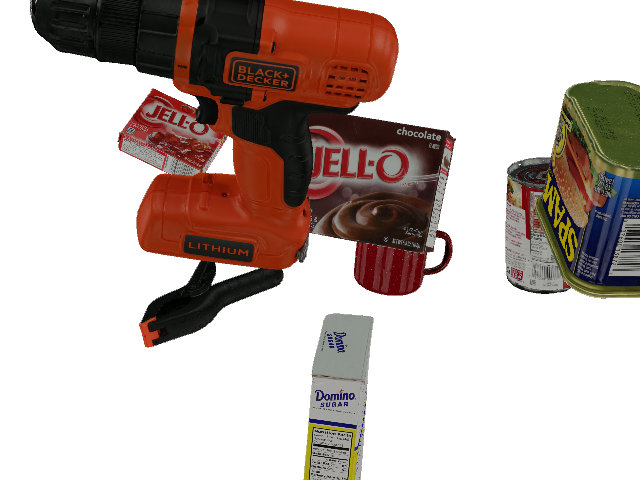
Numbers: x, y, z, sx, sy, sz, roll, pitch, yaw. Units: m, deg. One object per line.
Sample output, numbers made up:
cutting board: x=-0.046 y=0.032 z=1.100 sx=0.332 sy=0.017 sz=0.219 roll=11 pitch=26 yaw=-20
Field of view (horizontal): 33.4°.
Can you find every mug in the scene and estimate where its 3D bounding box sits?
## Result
mug: x=0.094 y=0.012 z=1.234 sx=0.117 sy=0.081 sz=0.093 roll=3 pitch=25 yaw=-6

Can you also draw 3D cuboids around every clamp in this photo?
clamp: x=-0.122 y=0.063 z=1.157 sx=0.120 sy=0.039 sz=0.171 roll=-5 pitch=25 yaw=34

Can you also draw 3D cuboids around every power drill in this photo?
power drill: x=-0.063 y=-0.063 z=0.590 sx=0.184 sy=0.057 sz=0.188 roll=9 pitch=-36 yaw=-4

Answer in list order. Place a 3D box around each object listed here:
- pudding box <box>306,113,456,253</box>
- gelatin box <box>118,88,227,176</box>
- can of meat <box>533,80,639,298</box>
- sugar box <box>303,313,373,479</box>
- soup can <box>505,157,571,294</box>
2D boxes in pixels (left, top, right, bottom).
pudding box: x=0.035 y=-0.043 z=0.782 sx=0.114 sy=0.090 sz=0.039 roll=11 pitch=1 yaw=16
gelatin box: x=-0.144 y=-0.103 z=1.054 sx=0.089 sy=0.073 sz=0.030 roll=26 pitch=-41 yaw=1
can of meat: x=0.164 y=-0.031 z=0.604 sx=0.057 sy=0.084 sz=0.102 roll=0 pitch=37 yaw=-5
sugar box: x=0.012 y=0.155 z=0.850 sx=0.048 sy=0.176 sz=0.093 roll=4 pitch=27 yaw=6
soup can: x=0.195 y=-0.013 z=0.925 sx=0.068 sy=0.102 sz=0.068 roll=-3 pitch=24 yaw=1
